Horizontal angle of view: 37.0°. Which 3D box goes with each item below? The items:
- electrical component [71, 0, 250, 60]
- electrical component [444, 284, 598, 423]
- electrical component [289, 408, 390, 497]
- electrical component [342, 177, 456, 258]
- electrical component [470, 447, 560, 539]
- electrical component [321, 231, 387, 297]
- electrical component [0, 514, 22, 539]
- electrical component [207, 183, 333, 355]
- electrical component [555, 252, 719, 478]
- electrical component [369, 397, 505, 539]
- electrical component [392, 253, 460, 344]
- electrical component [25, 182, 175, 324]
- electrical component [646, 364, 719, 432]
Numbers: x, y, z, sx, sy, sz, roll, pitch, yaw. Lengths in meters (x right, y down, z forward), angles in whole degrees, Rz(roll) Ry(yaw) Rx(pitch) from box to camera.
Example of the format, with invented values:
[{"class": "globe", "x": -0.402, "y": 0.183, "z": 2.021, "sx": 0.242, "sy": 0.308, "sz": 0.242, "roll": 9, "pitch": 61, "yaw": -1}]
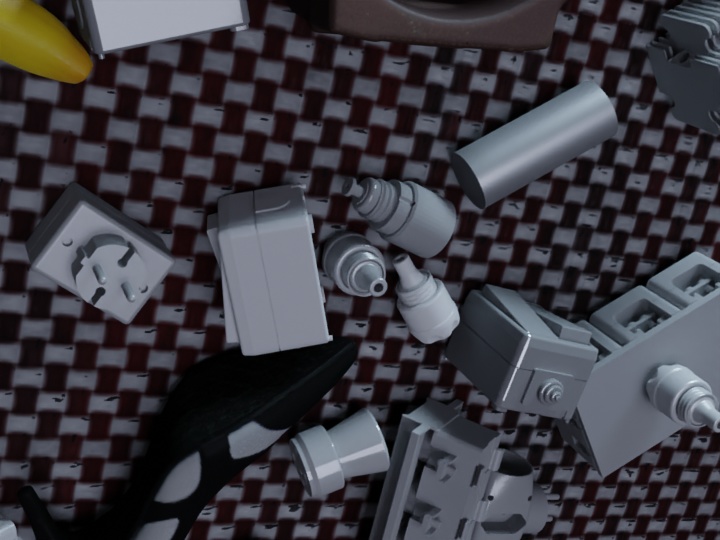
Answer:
[{"class": "electrical component", "x": -0.100, "y": -0.153, "z": 0.554, "sx": 0.096, "sy": 0.062, "sz": 0.061, "roll": -16, "pitch": 116, "yaw": -16}, {"class": "electrical component", "x": 0.109, "y": 0.055, "z": 0.708, "sx": 0.062, "sy": 0.096, "sz": 0.061, "roll": 13, "pitch": 105, "yaw": -27}, {"class": "electrical component", "x": -0.014, "y": 0.121, "z": 0.714, "sx": 0.055, "sy": 0.045, "sz": 0.045, "roll": -19, "pitch": 117, "yaw": -14}, {"class": "electrical component", "x": 0.024, "y": -0.037, "z": 0.667, "sx": 0.078, "sy": 0.040, "sz": 0.040, "roll": 24, "pitch": 100, "yaw": -29}, {"class": "electrical component", "x": 0.111, "y": 0.174, "z": 0.789, "sx": 0.079, "sy": 0.043, "sz": 0.077, "roll": 6, "pitch": 108, "yaw": -25}, {"class": "electrical component", "x": 0.000, "y": 0.000, "z": 0.659, "sx": 0.035, "sy": 0.061, "sz": 0.035, "roll": -8, "pitch": 113, "yaw": -19}, {"class": "electrical component", "x": -0.235, "y": 0.166, "z": 0.623, "sx": 0.064, "sy": 0.081, "sz": 0.042, "roll": -22, "pitch": 123, "yaw": -46}, {"class": "electrical component", "x": -0.053, "y": 0.006, "z": 0.635, "sx": 0.061, "sy": 0.061, "sz": 0.096, "roll": -10, "pitch": 115, "yaw": -3}, {"class": "electrical component", "x": 0.208, "y": 0.064, "z": 0.774, "sx": 0.150, "sy": 0.062, "sz": 0.089, "roll": -30, "pitch": 119, "yaw": -9}, {"class": "electrical component", "x": 0.051, "y": 0.159, "z": 0.738, "sx": 0.079, "sy": 0.063, "sz": 0.121, "roll": -20, "pitch": 127, "yaw": -62}, {"class": "electrical component", "x": 0.039, "y": 0.016, "z": 0.699, "sx": 0.035, "sy": 0.035, "sz": 0.061, "roll": -33, "pitch": 118, "yaw": -7}, {"class": "electrical component", "x": -0.140, "y": -0.003, "z": 0.591, "sx": 0.066, "sy": 0.077, "sz": 0.047, "roll": 36, "pitch": 94, "yaw": -30}, {"class": "electrical component", "x": 0.220, "y": 0.088, "z": 0.715, "sx": 0.035, "sy": 0.061, "sz": 0.035, "roll": -8, "pitch": 114, "yaw": -20}]
